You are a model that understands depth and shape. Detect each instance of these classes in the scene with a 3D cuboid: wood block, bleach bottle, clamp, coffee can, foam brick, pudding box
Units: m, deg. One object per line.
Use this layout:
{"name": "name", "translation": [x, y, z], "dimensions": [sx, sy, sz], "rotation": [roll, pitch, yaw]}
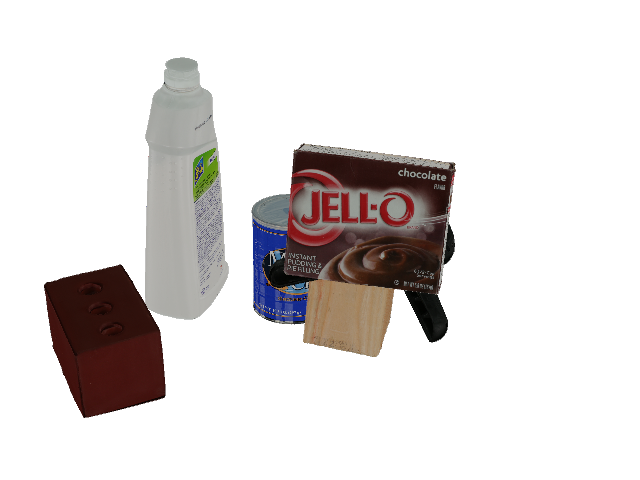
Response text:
{"name": "wood block", "translation": [0.041, 0.013, 1.189], "dimensions": [0.090, 0.206, 0.090], "rotation": [11, 26, 9]}
{"name": "bleach bottle", "translation": [-0.125, -0.052, 0.994], "dimensions": [0.068, 0.251, 0.102], "rotation": [12, 35, 10]}
{"name": "clamp", "translation": [0.074, 0.017, 0.978], "dimensions": [0.165, 0.036, 0.209], "rotation": [23, 36, 24]}
{"name": "coffee can", "translation": [-0.037, 0.023, 1.388], "dimensions": [0.103, 0.140, 0.103], "rotation": [1, 26, -1]}
{"name": "foam brick", "translation": [-0.133, 0.061, 0.655], "dimensions": [0.052, 0.051, 0.078], "rotation": [-14, 36, -23]}
{"name": "pudding box", "translation": [0.034, -0.016, 0.747], "dimensions": [0.113, 0.090, 0.039], "rotation": [7, 17, 6]}
